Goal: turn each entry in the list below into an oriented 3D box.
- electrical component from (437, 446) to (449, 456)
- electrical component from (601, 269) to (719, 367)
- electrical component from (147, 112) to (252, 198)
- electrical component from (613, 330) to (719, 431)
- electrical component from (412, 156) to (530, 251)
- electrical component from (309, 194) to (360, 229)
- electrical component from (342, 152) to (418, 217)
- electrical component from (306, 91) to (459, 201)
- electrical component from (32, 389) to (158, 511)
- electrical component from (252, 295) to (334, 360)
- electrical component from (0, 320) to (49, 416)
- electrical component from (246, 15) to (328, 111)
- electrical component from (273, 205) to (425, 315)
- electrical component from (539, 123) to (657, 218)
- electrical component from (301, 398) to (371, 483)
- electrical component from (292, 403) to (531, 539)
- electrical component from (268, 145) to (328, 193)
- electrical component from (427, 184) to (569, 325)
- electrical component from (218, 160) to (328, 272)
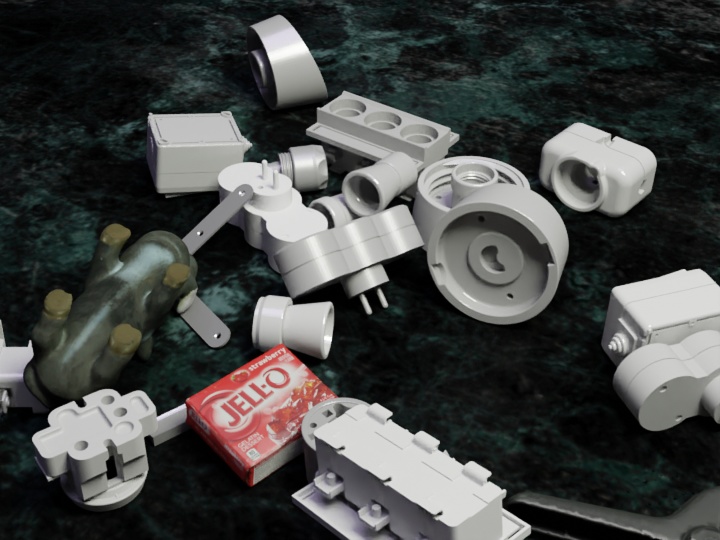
[{"bbox_3d":[0.036,0.137,0.711,0.040,0.040,0.046,18,34,21],"label":"electrical component"},{"bbox_3d":[0.227,0.043,0.819,0.096,0.061,0.061,-11,39,-16],"label":"electrical component"},{"bbox_3d":[-0.150,-0.108,1.016,0.096,0.061,0.061,-4,37,-19],"label":"electrical component"},{"bbox_3d":[0.260,0.085,0.772,0.138,0.052,0.073,-11,39,-16],"label":"electrical component"},{"bbox_3d":[0.100,-0.060,0.953,0.108,0.060,0.108,1,37,0],"label":"electrical component"},{"bbox_3d":[-0.017,-0.049,0.954,0.046,0.040,0.040,-23,43,-37],"label":"electrical component"},{"bbox_3d":[0.021,-0.077,0.941,0.044,0.044,0.065,24,38,27],"label":"electrical component"},{"bbox_3d":[0.021,-0.117,1.024,0.121,0.063,0.079,24,43,27],"label":"electrical component"},{"bbox_3d":[-0.172,0.121,0.711,0.078,0.057,0.058,-22,43,-27],"label":"electrical component"},{"bbox_3d":[-0.051,0.044,0.826,0.055,0.045,0.045,6,38,7],"label":"electrical component"},{"bbox_3d":[-0.255,0.078,0.780,0.064,0.042,0.081,0,38,-5],"label":"electrical component"},{"bbox_3d":[-0.079,-0.216,1.128,0.064,0.099,0.099,-19,41,-15],"label":"electrical component"},{"bbox_3d":[0.000,0.000,0.875,0.138,0.052,0.073,-21,85,-41],"label":"electrical component"},{"bbox_3d":[0.218,-0.091,1.002,0.095,0.053,0.059,28,45,31],"label":"electrical component"},{"bbox_3d":[-0.011,0.122,0.722,0.055,0.047,0.055,1,37,0],"label":"electrical component"},{"bbox_3d":[0.027,0.132,0.627,0.079,0.063,0.121,-27,36,-33],"label":"electrical component"},{"bbox_3d":[-0.063,-0.093,1.007,0.062,0.043,0.043,-7,38,-9],"label":"electrical component"},{"bbox_3d":[0.115,-0.018,0.863,0.108,0.108,0.060,16,33,19],"label":"electrical component"},{"bbox_3d":[-0.077,-0.060,0.938,0.052,0.073,0.138,-22,43,-27],"label":"electrical component"}]
